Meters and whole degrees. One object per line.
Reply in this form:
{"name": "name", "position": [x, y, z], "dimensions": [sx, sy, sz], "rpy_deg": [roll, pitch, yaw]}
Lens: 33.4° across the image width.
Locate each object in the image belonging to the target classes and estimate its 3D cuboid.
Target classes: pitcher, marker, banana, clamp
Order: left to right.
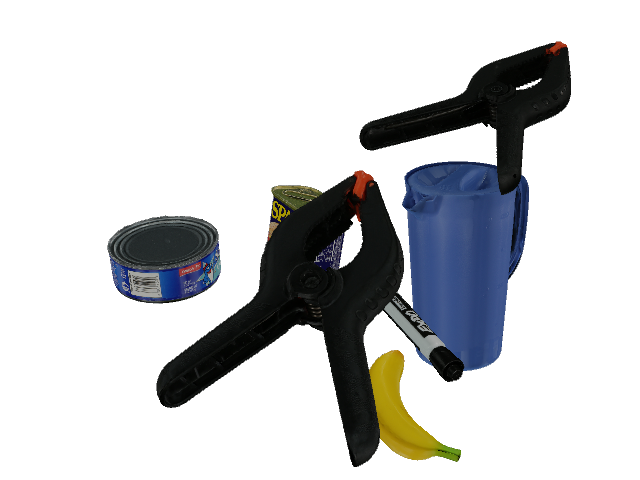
{"name": "clamp", "position": [0.004, 0.039, 0.568], "dimensions": [0.120, 0.171, 0.039], "rpy_deg": [25, -26, 18]}
{"name": "banana", "position": [0.079, 0.172, 1.109], "dimensions": [0.069, 0.037, 0.198], "rpy_deg": [10, 24, -20]}
{"name": "marker", "position": [0.074, 0.070, 0.814], "dimensions": [0.020, 0.020, 0.121], "rpy_deg": [0, 27, -26]}
{"name": "pitcher", "position": [0.179, 0.029, 1.310], "dimensions": [0.149, 0.243, 0.145], "rpy_deg": [1, 22, 9]}
{"name": "clamp", "position": [0.161, -0.113, 0.936], "dimensions": [0.209, 0.036, 0.165], "rpy_deg": [-33, 41, -24]}

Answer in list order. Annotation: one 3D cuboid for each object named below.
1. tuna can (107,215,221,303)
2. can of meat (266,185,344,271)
{"name": "tuna can", "position": [-0.120, 0.014, 0.831], "dimensions": [0.086, 0.034, 0.086], "rpy_deg": [-3, 28, 1]}
{"name": "can of meat", "position": [-0.017, -0.004, 1.135], "dimensions": [0.057, 0.084, 0.102], "rpy_deg": [-3, 22, -30]}
